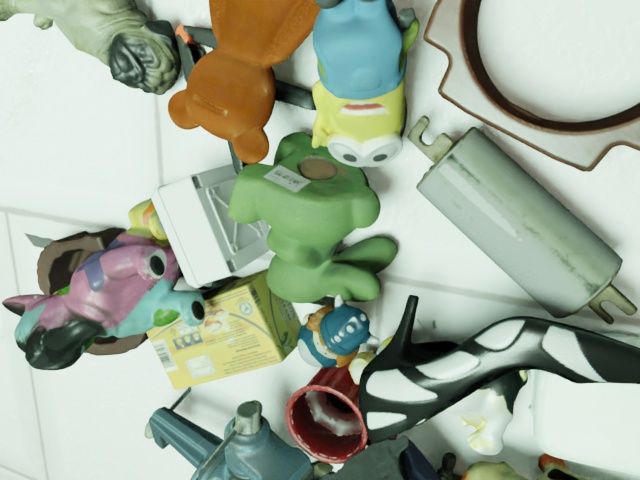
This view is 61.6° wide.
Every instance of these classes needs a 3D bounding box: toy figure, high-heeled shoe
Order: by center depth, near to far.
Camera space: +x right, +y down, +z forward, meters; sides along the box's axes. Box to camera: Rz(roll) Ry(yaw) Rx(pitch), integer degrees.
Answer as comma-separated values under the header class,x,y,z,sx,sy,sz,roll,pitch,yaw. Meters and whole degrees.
class,x,y,z,sx,sy,sz,roll,pitch,yaw
toy figure,0.039,-0.138,0.448,0.082,0.089,0.180,21,148,25
high-heeled shoe,0.151,0.132,0.453,0.249,0.086,0.145,10,87,29
toy figure,0.013,0.099,0.545,0.064,0.154,0.058,23,71,-4

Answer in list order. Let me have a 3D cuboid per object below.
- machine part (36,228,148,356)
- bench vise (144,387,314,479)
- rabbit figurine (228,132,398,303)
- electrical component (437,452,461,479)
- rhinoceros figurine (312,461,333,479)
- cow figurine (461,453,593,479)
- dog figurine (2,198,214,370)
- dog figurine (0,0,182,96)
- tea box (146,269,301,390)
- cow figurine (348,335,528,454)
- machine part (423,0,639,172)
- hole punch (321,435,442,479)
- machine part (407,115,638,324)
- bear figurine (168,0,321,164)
class,x,y,z,sx,sy,sz,roll,pitch,yaw
machine part,-0.288,0.068,0.712,0.180,0.056,0.179,6,108,20
bench vise,-0.126,0.256,0.629,0.241,0.129,0.223,20,132,31
rabbit figurine,-0.001,-0.002,0.548,0.159,0.121,0.170,21,133,12
electrical component,0.158,0.293,0.589,0.078,0.045,0.102,19,113,16
rhinoceros figurine,0.030,0.361,0.652,0.190,0.073,0.112,35,116,11
cow figurine,0.228,0.263,0.500,0.195,0.127,0.085,13,100,18
dog figurine,-0.237,0.049,0.600,0.219,0.192,0.108,-18,130,17
dog figurine,-0.221,-0.262,0.568,0.191,0.121,0.172,22,117,1
tea box,-0.115,0.107,0.640,0.170,0.068,0.098,-19,98,26
cow figurine,0.116,0.135,0.546,0.167,0.068,0.098,21,107,13
machine part,0.199,-0.170,0.405,0.202,0.087,0.200,32,116,13
hole punch,0.070,0.266,0.520,0.092,0.116,0.142,22,125,-33
machine part,0.170,-0.016,0.471,0.243,0.079,0.079,43,118,6
bear figurine,-0.050,-0.178,0.487,0.120,0.132,0.195,26,116,15
